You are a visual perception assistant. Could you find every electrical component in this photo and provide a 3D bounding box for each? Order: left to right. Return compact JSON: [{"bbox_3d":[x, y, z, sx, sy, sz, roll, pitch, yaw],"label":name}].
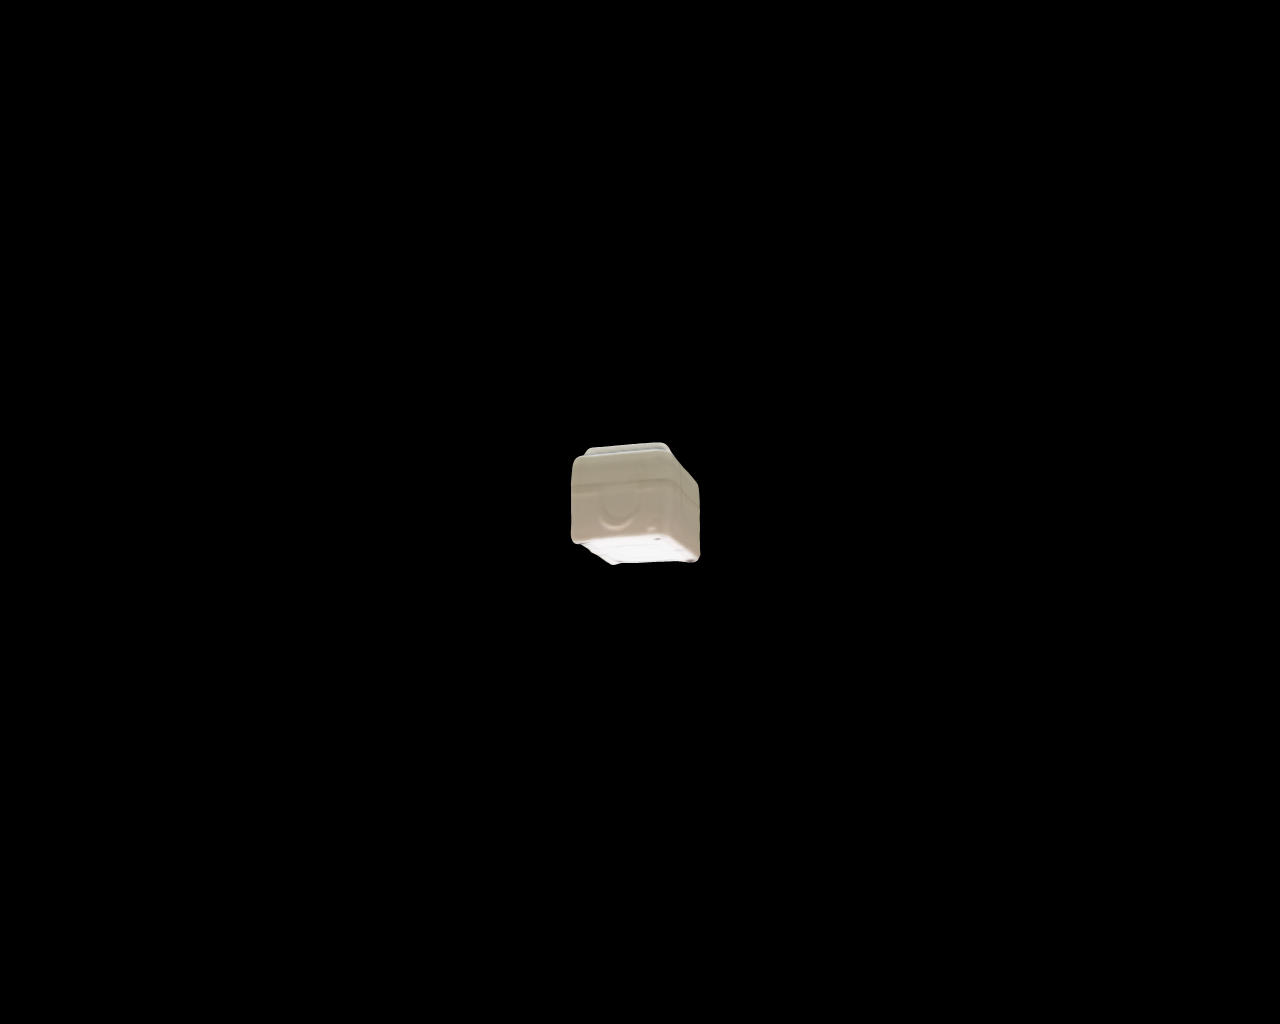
[{"bbox_3d":[0.001,-0.003,0.650,0.062,0.061,0.096,-4,-14,15],"label":"electrical component"}]
